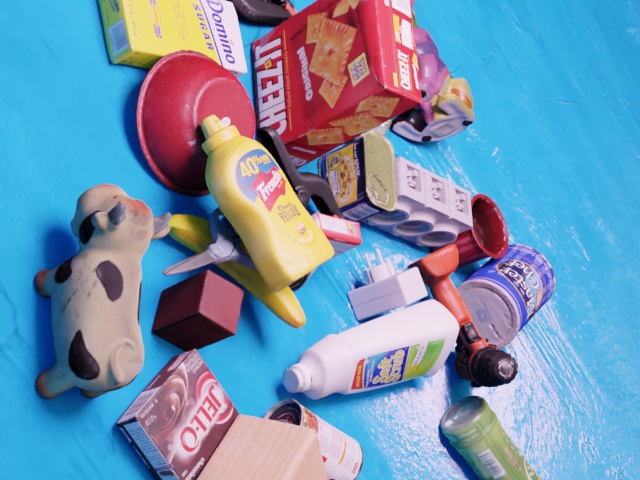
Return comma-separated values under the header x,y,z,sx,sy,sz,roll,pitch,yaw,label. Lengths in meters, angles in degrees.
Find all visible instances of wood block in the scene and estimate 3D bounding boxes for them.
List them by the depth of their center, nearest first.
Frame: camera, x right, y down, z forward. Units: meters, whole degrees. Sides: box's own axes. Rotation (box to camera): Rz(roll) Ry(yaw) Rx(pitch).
x,y,z,sx,sy,sz,roll,pitch,yaw,label
-0.076,0.274,1.009,0.205,0.090,0.091,-56,144,-46,wood block

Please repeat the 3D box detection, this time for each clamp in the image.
x,y,z,sx,sy,sz,roll,pitch,yaw,label
-0.033,-0.060,1.253,0.171,0.039,0.120,15,95,-48,clamp
-0.114,-0.321,1.303,0.209,0.036,0.164,38,48,-32,clamp

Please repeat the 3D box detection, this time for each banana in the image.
x,y,z,sx,sy,sz,roll,pitch,yaw,label
-0.095,0.026,1.145,0.197,0.037,0.069,35,32,-19,banana

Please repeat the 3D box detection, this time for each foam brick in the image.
x,y,z,sx,sy,sz,roll,pitch,yaw,label
-0.123,0.072,1.080,0.051,0.078,0.053,34,50,-33,foam brick

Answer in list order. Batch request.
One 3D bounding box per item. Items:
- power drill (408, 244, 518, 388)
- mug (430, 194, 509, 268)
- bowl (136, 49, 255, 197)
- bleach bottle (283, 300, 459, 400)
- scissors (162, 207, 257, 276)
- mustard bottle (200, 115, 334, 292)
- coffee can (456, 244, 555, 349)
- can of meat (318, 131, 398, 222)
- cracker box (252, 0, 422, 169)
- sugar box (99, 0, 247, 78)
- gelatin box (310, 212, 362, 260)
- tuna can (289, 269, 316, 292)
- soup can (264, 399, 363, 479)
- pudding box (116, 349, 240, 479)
x,y,z,sx,sy,sz,roll,pitch,yaw,label
0.183,0.101,1.364,0.057,0.184,0.187,-23,88,-9,power drill
0.210,-0.009,1.493,0.117,0.082,0.093,-9,80,-50,mug
-0.121,-0.128,1.159,0.161,0.055,0.162,0,91,-49,bowl
0.054,0.140,1.250,0.250,0.103,0.068,-13,48,-44,bleach bottle
-0.113,0.000,1.086,0.096,0.016,0.201,51,26,24,scissors
-0.066,-0.045,1.104,0.191,0.058,0.096,57,36,1,mustard bottle
0.255,0.078,1.488,0.140,0.103,0.103,-34,99,-50,coffee can
0.045,-0.073,1.333,0.057,0.084,0.102,21,58,-42,can of meat
0.013,-0.199,1.251,0.072,0.214,0.164,16,61,-42,cracker box
-0.162,-0.236,1.201,0.175,0.048,0.093,0,75,-47,sugar box
-0.008,0.002,1.234,0.073,0.089,0.030,13,59,-45,gelatin box
-0.044,0.015,1.190,0.086,0.086,0.033,58,38,-13,tuna can
-0.010,0.223,1.147,0.102,0.069,0.068,38,48,-33,soup can
-0.137,0.176,1.047,0.090,0.039,0.113,57,41,-15,pudding box
